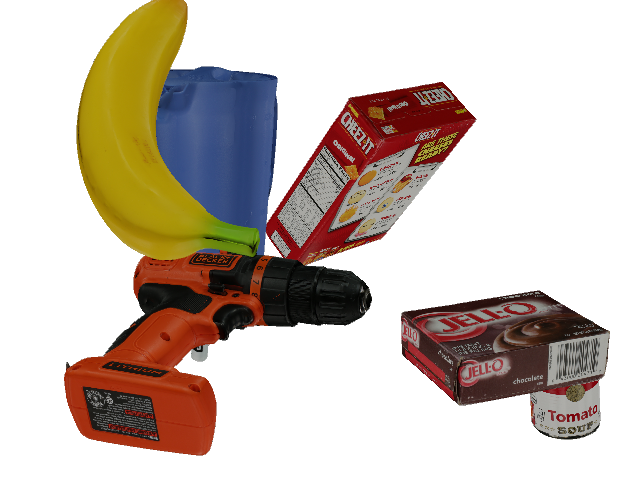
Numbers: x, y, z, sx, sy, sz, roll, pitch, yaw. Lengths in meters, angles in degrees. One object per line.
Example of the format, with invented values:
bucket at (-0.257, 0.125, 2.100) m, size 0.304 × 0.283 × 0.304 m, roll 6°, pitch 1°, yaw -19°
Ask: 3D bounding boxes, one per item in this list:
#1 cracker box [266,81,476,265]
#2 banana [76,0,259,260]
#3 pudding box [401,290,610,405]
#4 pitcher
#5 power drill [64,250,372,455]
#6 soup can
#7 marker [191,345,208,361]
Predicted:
cracker box at (0.051, -0.074, 1.195) m, size 0.163 × 0.072 × 0.214 m, roll -18°, pitch -28°, yaw -45°
banana at (-0.083, -0.054, 0.513) m, size 0.069 × 0.198 × 0.037 m, roll -6°, pitch -43°, yaw -16°
pudding box at (0.122, 0.070, 0.720) m, size 0.113 × 0.039 × 0.090 m, roll -6°, pitch 18°, yaw -19°
pitcher at (-0.104, -0.045, 1.027) m, size 0.149 × 0.243 × 0.145 m, roll -2°, pitch 15°, yaw -14°
power drill at (-0.073, 0.069, 0.737) m, size 0.185 × 0.057 × 0.187 m, roll 3°, pitch 27°, yaw 20°
soup can at (0.236, 0.132, 1.034) m, size 0.068 × 0.102 × 0.068 m, roll -6°, pitch 21°, yaw 2°
marker at (-0.131, 0.085, 1.186) m, size 0.020 × 0.121 × 0.020 m, roll 6°, pitch 37°, yaw -5°
